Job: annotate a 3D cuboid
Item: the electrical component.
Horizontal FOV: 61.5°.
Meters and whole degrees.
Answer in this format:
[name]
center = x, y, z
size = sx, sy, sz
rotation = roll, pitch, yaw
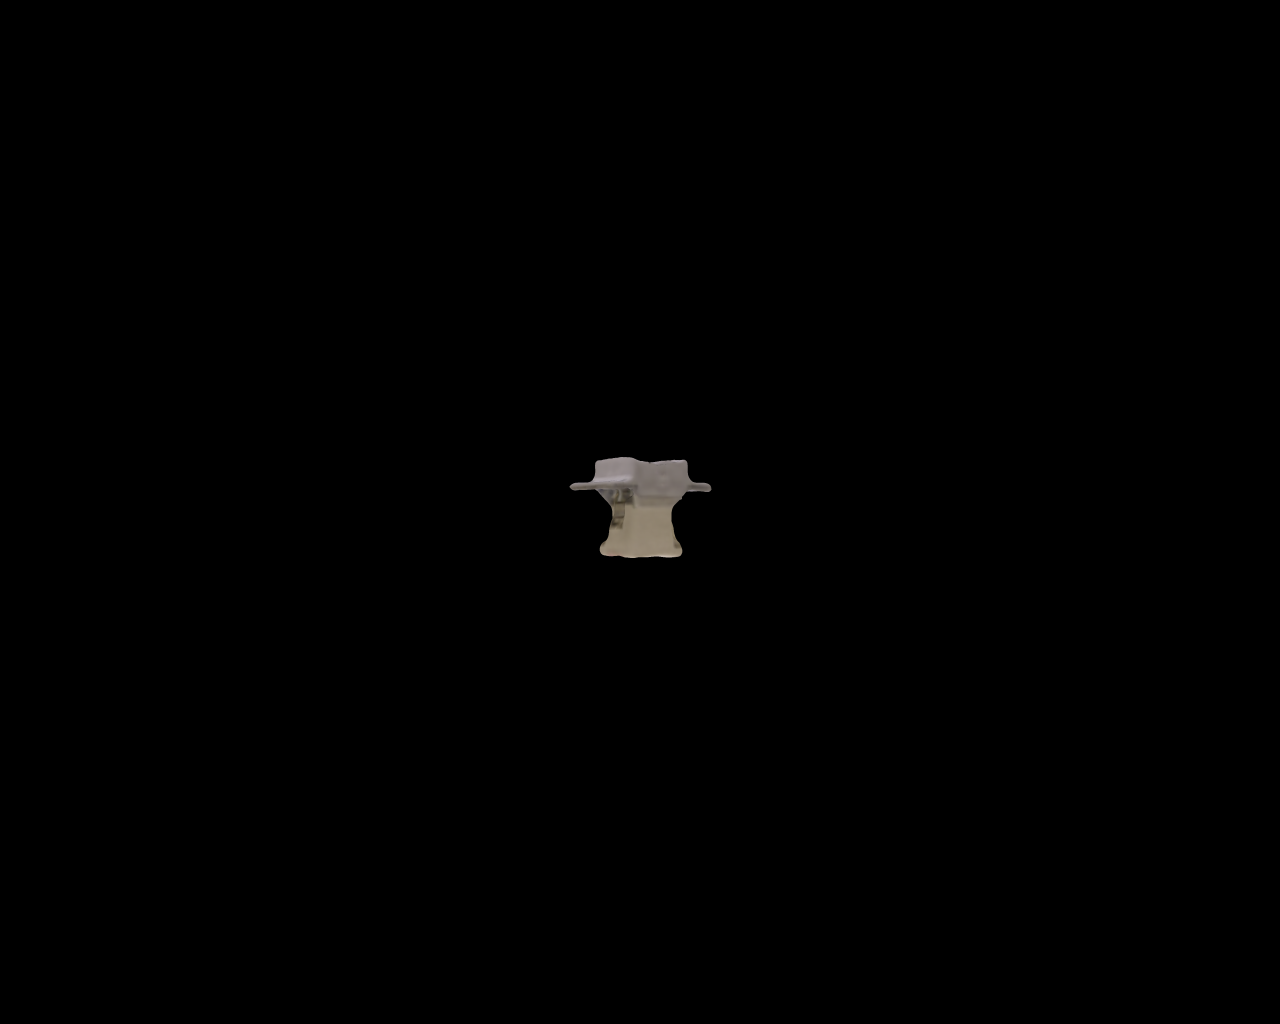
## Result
[electrical component]
center = 0.001, -0.003, 0.650
size = 0.081, 0.063, 0.042
rotation = 0, 0, -37
